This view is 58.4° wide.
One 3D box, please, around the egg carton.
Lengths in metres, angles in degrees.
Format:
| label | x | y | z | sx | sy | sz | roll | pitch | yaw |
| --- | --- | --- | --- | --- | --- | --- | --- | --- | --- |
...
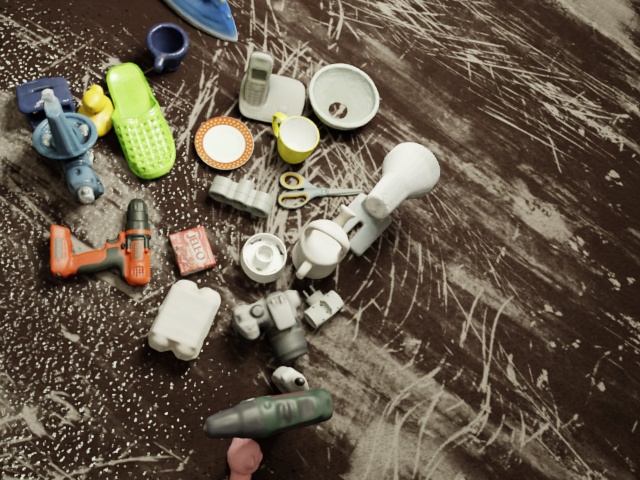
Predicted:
| label | x | y | z | sx | sy | sz | roll | pitch | yaw |
| --- | --- | --- | --- | --- | --- | --- | --- | --- | --- |
| egg carton | -0.267 | 0.157 | 1.131 | 0.107 | 0.069 | 0.150 | 22 | 70 | -5 |

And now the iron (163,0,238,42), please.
| label | x | y | z | sx | sy | sz | roll | pitch | yaw |
| --- | --- | --- | --- | --- | --- | --- | --- | --- | --- |
| iron | -0.279 | -0.586 | 1.321 | 0.258 | 0.141 | 0.119 | 43 | 69 | 3 |

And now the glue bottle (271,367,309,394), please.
| label | x | y | z | sx | sy | sz | roll | pitch | yaw |
| --- | --- | --- | --- | --- | --- | --- | --- | --- | --- |
| glue bottle | -0.050 | 0.272 | 1.088 | 0.078 | 0.173 | 0.037 | 44 | 70 | 4 |

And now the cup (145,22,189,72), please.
| label | x | y | z | sx | sy | sz | roll | pitch | yaw |
| --- | --- | --- | --- | --- | --- | --- | --- | --- | --- |
| cup | -0.342 | -0.409 | 1.277 | 0.092 | 0.095 | 0.118 | 16 | 70 | -7 |

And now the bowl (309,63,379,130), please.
| label | x | y | z | sx | sy | sz | roll | pitch | yaw |
| --- | --- | --- | --- | --- | --- | --- | --- | --- | --- |
| bowl | 0.049 | -0.324 | 1.348 | 0.167 | 0.074 | 0.167 | 4 | 72 | -11 |

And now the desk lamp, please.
| label | x | y | z | sx | sy | sz | roll | pitch | yaw |
| --- | --- | --- | --- | --- | --- | --- | --- | --- | --- |
| desk lamp | 0.140 | -0.087 | 1.220 | 0.118 | 0.213 | 0.203 | 42 | 69 | 3 |

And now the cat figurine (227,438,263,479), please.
| label | x | y | z | sx | sy | sz | roll | pitch | yaw |
| --- | --- | --- | --- | --- | --- | --- | --- | --- | --- |
| cat figurine | -0.142 | 0.420 | 1.051 | 0.067 | 0.117 | 0.128 | 10 | 71 | -9 |

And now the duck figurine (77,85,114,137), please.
| label | x | y | z | sx | sy | sz | roll | pitch | yaw |
| --- | --- | --- | --- | --- | --- | --- | --- | --- | --- |
| duck figurine | -0.477 | -0.277 | 1.211 | 0.077 | 0.086 | 0.104 | 6 | 72 | -10 |

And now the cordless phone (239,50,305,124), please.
| label | x | y | z | sx | sy | sz | roll | pitch | yaw |
| --- | --- | --- | --- | --- | --- | --- | --- | --- | --- |
| cordless phone | -0.101 | -0.339 | 1.260 | 0.148 | 0.185 | 0.094 | 5 | 72 | -10 |

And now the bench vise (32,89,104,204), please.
| label | x | y | z | sx | sy | sz | roll | pitch | yaw |
| --- | --- | --- | --- | --- | --- | --- | --- | --- | --- |
| bench vise | -0.475 | -0.183 | 1.110 | 0.122 | 0.219 | 0.207 | -38 | 84 | -20 |

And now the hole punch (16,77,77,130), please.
| label | x | y | z | sx | sy | sz | roll | pitch | yaw |
| --- | --- | --- | --- | --- | --- | --- | --- | --- | --- |
| hole punch | -0.573 | -0.295 | 1.192 | 0.109 | 0.091 | 0.101 | -19 | 78 | -17 |

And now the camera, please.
| label | x | y | z | sx | sy | sz | roll | pitch | yaw |
| --- | --- | --- | --- | --- | --- | --- | --- | --- | --- |
| camera | -0.090 | 0.180 | 1.146 | 0.143 | 0.100 | 0.137 | -20 | 78 | -17 |

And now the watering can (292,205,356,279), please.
| label | x | y | z | sx | sy | sz | roll | pitch | yaw |
| --- | --- | --- | --- | --- | --- | --- | --- | --- | --- |
| watering can | 0.009 | 0.003 | 1.173 | 0.101 | 0.194 | 0.173 | 16 | 70 | -7 |

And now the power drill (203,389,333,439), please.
| label | x | y | z | sx | sy | sz | roll | pitch | yaw |
| --- | --- | --- | --- | --- | --- | --- | --- | --- | --- |
| power drill | -0.098 | 0.322 | 1.043 | 0.230 | 0.208 | 0.075 | -8 | 75 | -15 |
